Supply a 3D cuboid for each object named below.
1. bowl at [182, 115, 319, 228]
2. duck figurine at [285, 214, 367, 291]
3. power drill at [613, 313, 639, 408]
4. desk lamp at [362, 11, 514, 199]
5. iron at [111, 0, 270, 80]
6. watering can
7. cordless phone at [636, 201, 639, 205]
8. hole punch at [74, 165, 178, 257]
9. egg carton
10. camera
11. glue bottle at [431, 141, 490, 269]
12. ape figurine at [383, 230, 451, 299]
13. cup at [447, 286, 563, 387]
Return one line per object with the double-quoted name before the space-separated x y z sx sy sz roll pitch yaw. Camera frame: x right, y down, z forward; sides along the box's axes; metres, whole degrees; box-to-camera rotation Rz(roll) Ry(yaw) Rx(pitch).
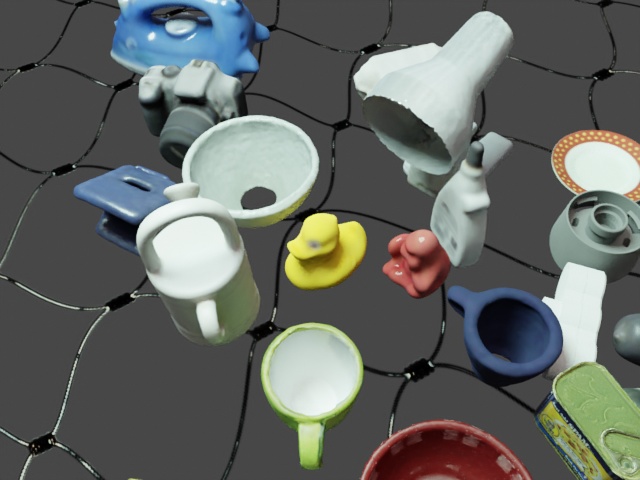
"bowl" -0.083 -0.074 0.721 0.167 0.075 0.167 -1 55 2
"duck figurine" 0.006 0.002 0.657 0.105 0.086 0.077 -29 59 -16
"power drill" 0.332 0.127 0.480 0.229 0.208 0.075 2 56 5
"desk lamp" 0.149 -0.143 0.672 0.117 0.214 0.203 35 64 24
"iron" -0.213 -0.321 0.857 0.258 0.141 0.118 5 56 7
"watering can" -0.128 0.019 0.588 0.101 0.194 0.172 -34 60 -19
"cordless phone" 0.448 -0.078 0.629 0.148 0.185 0.094 -25 58 -13
"hole punch" -0.227 -0.050 0.702 0.108 0.091 0.101 23 60 18
"egg carton" 0.129 -0.218 0.812 0.150 0.069 0.107 -15 56 -7
"camera" -0.185 -0.173 0.779 0.143 0.101 0.137 8 56 9
"glue bottle" 0.159 -0.043 0.628 0.037 0.173 0.078 -18 56 -9
"ape figurine" 0.110 0.020 0.636 0.076 0.092 0.078 -3 55 1
"cup" 0.173 0.101 0.575 0.117 0.095 0.092 36 64 24
